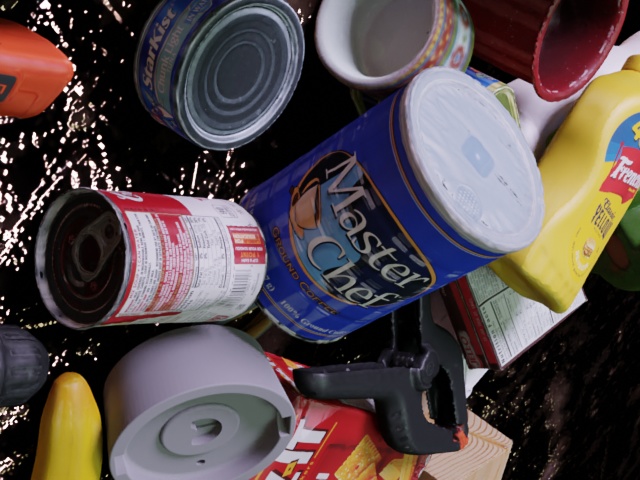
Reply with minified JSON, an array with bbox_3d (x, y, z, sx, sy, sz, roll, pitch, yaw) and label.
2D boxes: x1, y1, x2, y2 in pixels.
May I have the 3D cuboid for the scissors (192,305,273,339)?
[{"bbox_3d":[-0.004,0.001,0.678,0.201,0.016,0.096,-37,142,-25],"label":"scissors"}]

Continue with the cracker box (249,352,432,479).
[{"bbox_3d":[-0.020,0.177,0.756,0.164,0.072,0.213,-58,145,3],"label":"cracker box"}]

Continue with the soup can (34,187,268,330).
[{"bbox_3d":[-0.083,0.010,0.544,0.102,0.069,0.068,2,116,-52],"label":"soup can"}]

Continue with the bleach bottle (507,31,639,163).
[{"bbox_3d":[0.200,-0.103,0.799,0.250,0.068,0.102,-33,140,-33],"label":"bleach bottle"}]

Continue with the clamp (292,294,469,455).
[{"bbox_3d":[0.053,0.089,0.719,0.164,0.036,0.210,-54,137,-34],"label":"clamp"}]

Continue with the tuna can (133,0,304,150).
[{"bbox_3d":[-0.049,-0.089,0.533,0.086,0.034,0.086,-31,139,-32],"label":"tuna can"}]

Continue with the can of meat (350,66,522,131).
[{"bbox_3d":[0.075,-0.069,0.655,0.057,0.084,0.102,-46,145,-13],"label":"can of meat"}]

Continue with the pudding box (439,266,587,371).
[{"bbox_3d":[0.140,0.031,0.786,0.113,0.039,0.090,-30,106,-32],"label":"pudding box"}]

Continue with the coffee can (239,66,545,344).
[{"bbox_3d":[0.034,-0.015,0.577,0.102,0.103,0.141,-7,162,-48],"label":"coffee can"}]

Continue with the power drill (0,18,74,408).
[{"bbox_3d":[-0.169,-0.002,0.439,0.184,0.057,0.188,3,115,-51],"label":"power drill"}]

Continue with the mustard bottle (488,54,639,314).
[{"bbox_3d":[0.183,-0.050,0.704,0.191,0.058,0.096,-58,143,-5],"label":"mustard bottle"}]

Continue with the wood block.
[{"bbox_3d":[0.083,0.243,0.920,0.090,0.091,0.206,-22,133,-41],"label":"wood block"}]

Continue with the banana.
[{"bbox_3d":[-0.165,0.165,0.601,0.198,0.037,0.069,-58,146,5],"label":"banana"}]

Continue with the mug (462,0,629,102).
[{"bbox_3d":[0.131,-0.153,0.653,0.093,0.082,0.117,-27,137,-35],"label":"mug"}]
